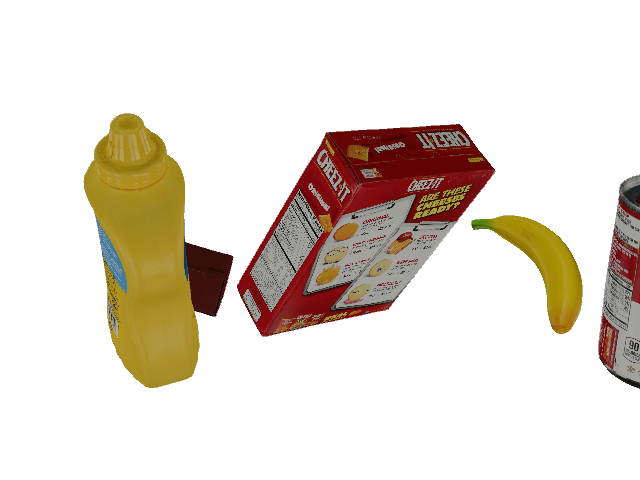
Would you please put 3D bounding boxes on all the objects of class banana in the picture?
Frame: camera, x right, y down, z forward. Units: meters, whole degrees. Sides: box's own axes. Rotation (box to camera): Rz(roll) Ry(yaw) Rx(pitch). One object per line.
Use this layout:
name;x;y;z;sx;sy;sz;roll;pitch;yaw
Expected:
banana;0.231;0.026;1.116;0.069;0.037;0.198;-30;38;-1

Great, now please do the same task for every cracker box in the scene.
cracker box;0.036;-0.010;0.991;0.163;0.072;0.214;-9;-35;-38

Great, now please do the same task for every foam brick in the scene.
foam brick;-0.140;0.039;1.149;0.078;0.051;0.053;17;29;-1

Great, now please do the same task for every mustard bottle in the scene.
mustard bottle;-0.111;0.000;0.661;0.058;0.096;0.192;-13;-41;-13

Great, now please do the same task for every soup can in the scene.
soup can;0.188;0.022;0.571;0.068;0.102;0.068;1;25;0
